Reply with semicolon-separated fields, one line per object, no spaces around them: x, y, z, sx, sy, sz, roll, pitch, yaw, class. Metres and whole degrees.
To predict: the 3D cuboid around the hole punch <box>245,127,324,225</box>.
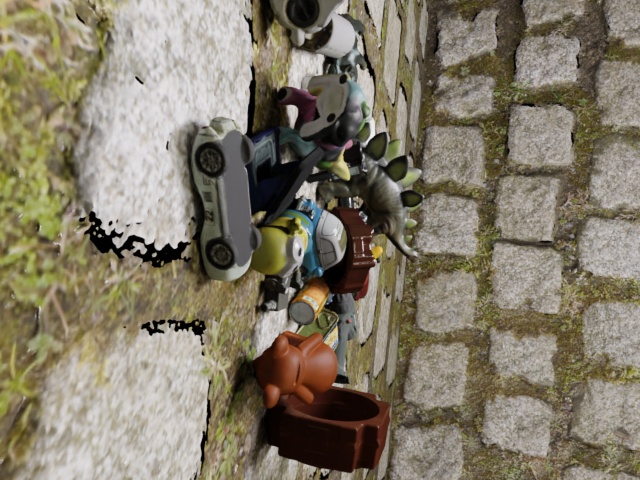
-0.068;-0.097;0.786;0.115;0.092;0.142;-59;-179;28;hole punch

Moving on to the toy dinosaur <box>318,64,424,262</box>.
0.101;-0.136;1.147;0.470;0.198;0.105;52;20;-19;toy dinosaur

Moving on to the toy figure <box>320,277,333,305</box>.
0.023;0.075;1.189;0.064;0.058;0.154;71;32;-43;toy figure

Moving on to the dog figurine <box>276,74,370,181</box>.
0.024;-0.177;0.910;0.219;0.192;0.108;26;62;-57;dog figurine

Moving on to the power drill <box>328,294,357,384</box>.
0.040;0.226;1.276;0.231;0.086;0.207;73;19;-59;power drill

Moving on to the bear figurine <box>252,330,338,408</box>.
-0.058;0.209;0.877;0.195;0.132;0.120;16;77;-56;bear figurine

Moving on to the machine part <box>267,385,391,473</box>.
0.019;0.335;0.975;0.201;0.201;0.087;-8;104;-75;machine part

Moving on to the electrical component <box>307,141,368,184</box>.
0.031;-0.147;1.057;0.074;0.119;0.048;45;35;-68;electrical component

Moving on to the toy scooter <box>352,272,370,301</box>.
0.095;0.106;1.430;0.184;0.075;0.135;-31;126;-77;toy scooter

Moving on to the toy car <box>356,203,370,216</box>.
0.120;-0.070;1.402;0.202;0.053;0.089;111;-27;-66;toy car

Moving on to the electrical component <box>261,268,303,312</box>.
-0.063;0.080;0.895;0.102;0.045;0.078;19;74;-74;electrical component

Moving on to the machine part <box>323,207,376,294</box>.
0.047;0.021;1.083;0.179;0.056;0.179;178;-90;-66;machine part

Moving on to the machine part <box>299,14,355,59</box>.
0.010;-0.373;0.969;0.243;0.079;0.079;-41;134;-67;machine part

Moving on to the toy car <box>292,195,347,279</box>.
-0.002;-0.003;0.989;0.109;0.103;0.161;-72;161;-44;toy car

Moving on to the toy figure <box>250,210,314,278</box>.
-0.059;0.001;0.828;0.180;0.089;0.082;-70;153;-69;toy figure

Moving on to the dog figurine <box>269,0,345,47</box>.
-0.017;-0.396;0.842;0.191;0.121;0.172;-85;-160;-70;dog figurine

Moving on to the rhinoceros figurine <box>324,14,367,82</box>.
0.054;-0.376;1.137;0.112;0.073;0.190;-41;133;-71;rhinoceros figurine

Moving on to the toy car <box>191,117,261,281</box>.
-0.115;-0.047;0.654;0.073;0.056;0.201;-41;133;-59;toy car

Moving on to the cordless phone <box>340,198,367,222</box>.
0.065;-0.067;1.297;0.146;0.089;0.184;-28;110;-70;cordless phone
